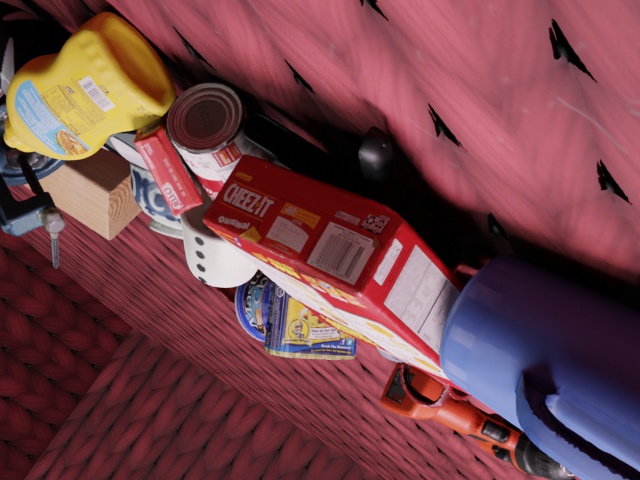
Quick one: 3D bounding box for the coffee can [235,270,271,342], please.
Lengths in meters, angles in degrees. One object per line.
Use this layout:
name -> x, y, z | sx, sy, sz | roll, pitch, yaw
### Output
coffee can -> -0.029, 0.073, 1.231 | 0.102, 0.102, 0.140 | 39, 166, -17

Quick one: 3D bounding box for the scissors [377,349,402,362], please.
scissors -> 0.114, 0.078, 1.056 | 0.016, 0.096, 0.201 | 1, 179, 37

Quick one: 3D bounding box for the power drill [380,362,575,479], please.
power drill -> 0.170, 0.200, 1.155 | 0.187, 0.057, 0.185 | 29, 171, -17

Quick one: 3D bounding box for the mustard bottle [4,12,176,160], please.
mustard bottle -> -0.218, -0.120, 0.931 | 0.192, 0.058, 0.096 | -21, 120, 39

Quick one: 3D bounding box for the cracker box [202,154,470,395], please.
cracker box -> 0.033, 0.029, 0.840 | 0.164, 0.072, 0.213 | 23, 168, 38

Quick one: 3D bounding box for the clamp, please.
clamp -> 0.050, -0.029, 0.824 | 0.209, 0.036, 0.165 | 39, 167, -28

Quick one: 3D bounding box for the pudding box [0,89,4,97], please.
pudding box -> -0.339, -0.193, 1.077 | 0.114, 0.090, 0.039 | 26, 162, 36

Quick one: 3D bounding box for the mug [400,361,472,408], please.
mug -> 0.110, 0.094, 0.958 | 0.082, 0.117, 0.093 | 31, -164, 35

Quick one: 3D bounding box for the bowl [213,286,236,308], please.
bowl -> -0.073, 0.067, 1.367 | 0.162, 0.055, 0.162 | 40, -178, -2

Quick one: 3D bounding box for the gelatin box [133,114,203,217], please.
gelatin box -> -0.131, -0.065, 0.923 | 0.073, 0.030, 0.089 | 63, 180, -17

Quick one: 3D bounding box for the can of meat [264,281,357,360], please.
can of meat -> -0.007, 0.081, 1.130 | 0.102, 0.084, 0.057 | 5, -178, -20

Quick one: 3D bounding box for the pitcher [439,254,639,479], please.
pitcher -> 0.199, 0.107, 0.734 | 0.243, 0.145, 0.149 | 29, 166, 33

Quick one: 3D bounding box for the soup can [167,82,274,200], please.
soup can -> -0.081, -0.079, 0.899 | 0.069, 0.068, 0.102 | 29, 166, 23

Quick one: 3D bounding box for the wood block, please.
wood block -> -0.296, -0.102, 1.236 | 0.206, 0.090, 0.090 | 31, 144, 13
